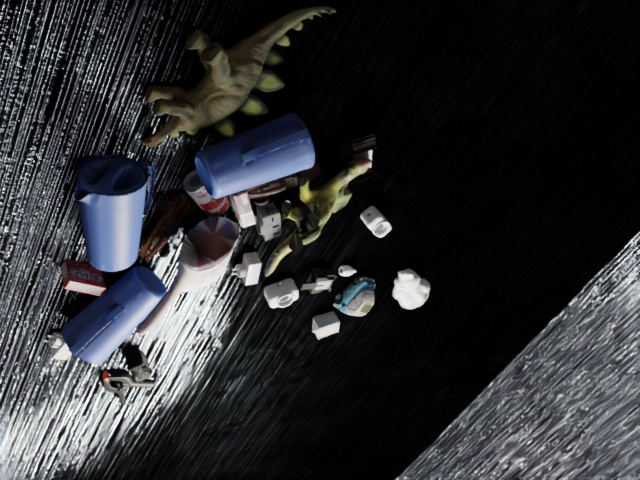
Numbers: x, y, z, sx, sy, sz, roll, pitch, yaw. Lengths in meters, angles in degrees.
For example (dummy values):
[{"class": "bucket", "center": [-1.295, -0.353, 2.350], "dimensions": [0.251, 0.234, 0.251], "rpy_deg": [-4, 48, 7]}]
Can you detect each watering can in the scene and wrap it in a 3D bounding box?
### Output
[{"class": "watering can", "center": [-0.298, 0.071, 1.215], "dimensions": [0.354, 0.104, 0.220], "rpy_deg": [-51, 178, -31]}]

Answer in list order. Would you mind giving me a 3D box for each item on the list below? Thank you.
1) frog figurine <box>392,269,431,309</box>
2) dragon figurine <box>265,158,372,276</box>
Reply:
[{"class": "frog figurine", "center": [0.326, 0.169, 1.828], "dimensions": [0.137, 0.125, 0.156], "rpy_deg": [-6, 148, -3]}, {"class": "dragon figurine", "center": [0.004, -0.069, 1.363], "dimensions": [0.245, 0.123, 0.402], "rpy_deg": [-22, 155, -48]}]
